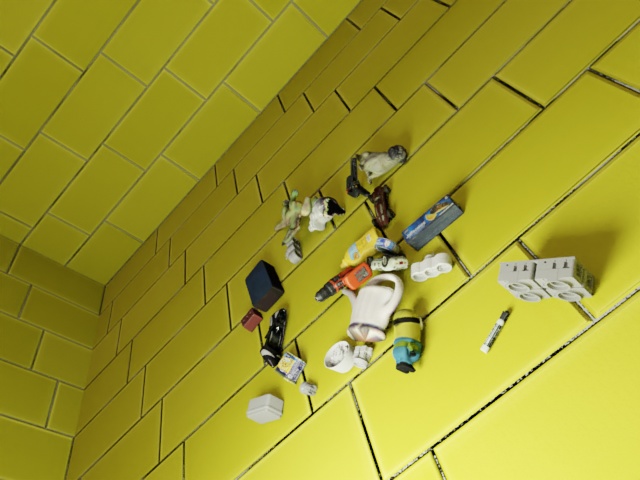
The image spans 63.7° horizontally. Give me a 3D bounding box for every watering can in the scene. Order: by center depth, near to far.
[{"bbox_3d":[0.147,0.221,1.655,0.344,0.103,0.229,-25,38,57],"label":"watering can"}]

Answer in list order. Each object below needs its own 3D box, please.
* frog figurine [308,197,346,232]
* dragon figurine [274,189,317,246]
[{"bbox_3d":[0.007,-0.108,2.143,0.139,0.122,0.157,-37,4,-42],"label":"frog figurine"},{"bbox_3d":[-0.131,-0.078,2.259,0.402,0.121,0.249,-48,17,43],"label":"dragon figurine"}]
